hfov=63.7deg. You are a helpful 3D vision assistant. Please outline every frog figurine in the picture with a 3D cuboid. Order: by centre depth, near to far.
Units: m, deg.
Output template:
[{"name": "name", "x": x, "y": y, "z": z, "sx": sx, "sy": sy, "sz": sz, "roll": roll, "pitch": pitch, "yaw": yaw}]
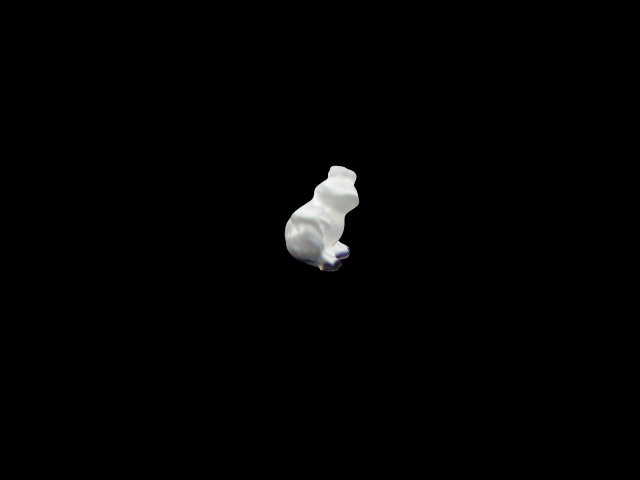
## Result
[{"name": "frog figurine", "x": 0.003, "y": -0.043, "z": 0.850, "sx": 0.123, "sy": 0.158, "sz": 0.138, "roll": 9, "pitch": 15, "yaw": 35}]
